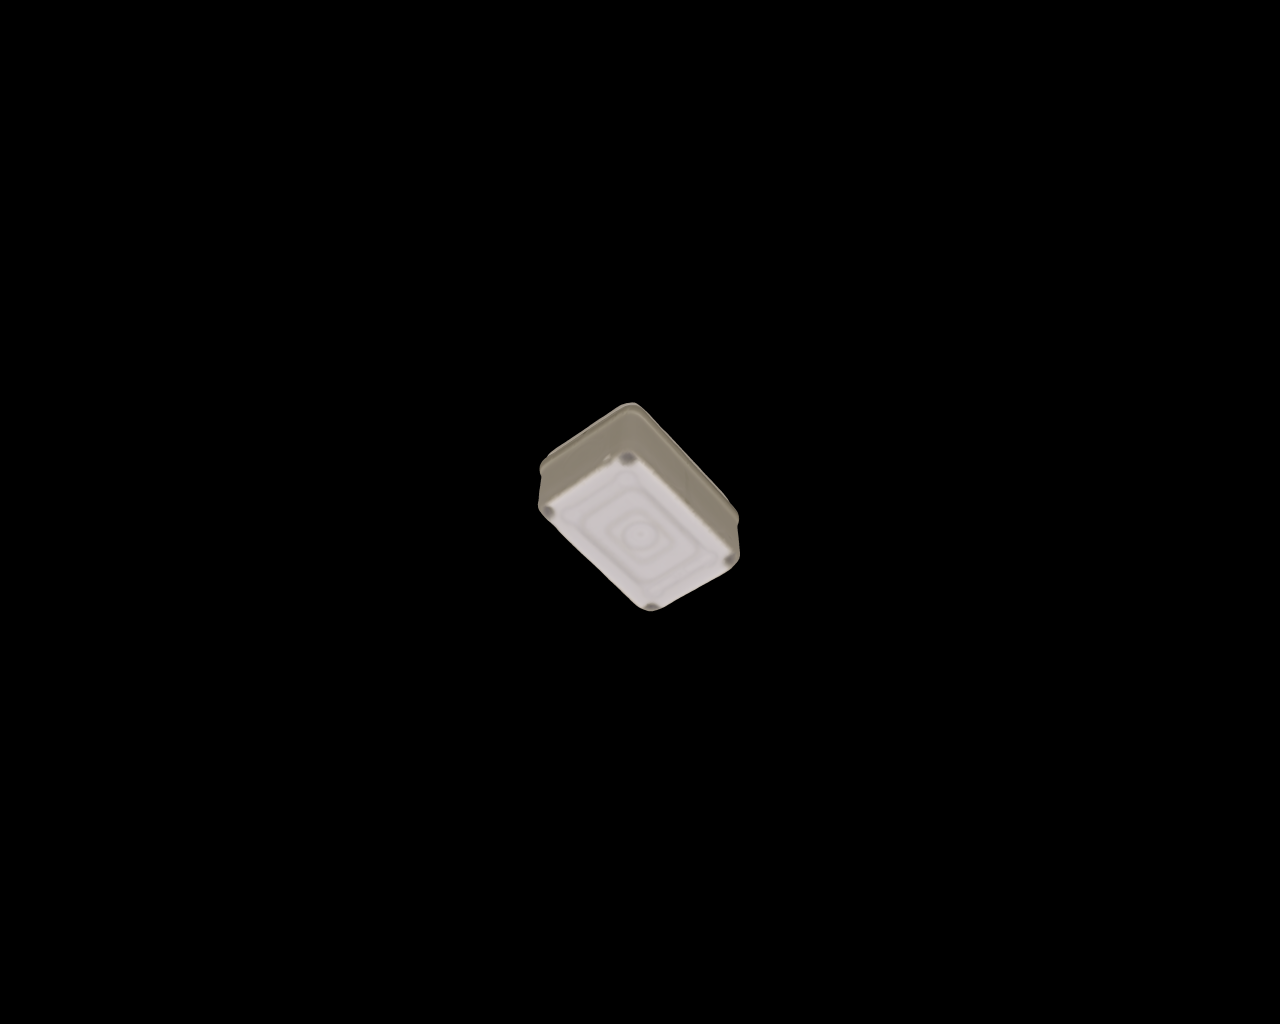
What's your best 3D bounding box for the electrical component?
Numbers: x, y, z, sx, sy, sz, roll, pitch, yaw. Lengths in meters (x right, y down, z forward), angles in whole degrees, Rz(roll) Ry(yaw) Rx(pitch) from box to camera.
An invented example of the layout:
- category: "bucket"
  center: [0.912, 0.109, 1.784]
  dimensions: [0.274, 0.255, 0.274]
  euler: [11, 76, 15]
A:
- category: "electrical component"
  center: [0.001, -0.003, 0.650]
  dimensions: [0.078, 0.113, 0.057]
  euler: [-32, 32, 22]
